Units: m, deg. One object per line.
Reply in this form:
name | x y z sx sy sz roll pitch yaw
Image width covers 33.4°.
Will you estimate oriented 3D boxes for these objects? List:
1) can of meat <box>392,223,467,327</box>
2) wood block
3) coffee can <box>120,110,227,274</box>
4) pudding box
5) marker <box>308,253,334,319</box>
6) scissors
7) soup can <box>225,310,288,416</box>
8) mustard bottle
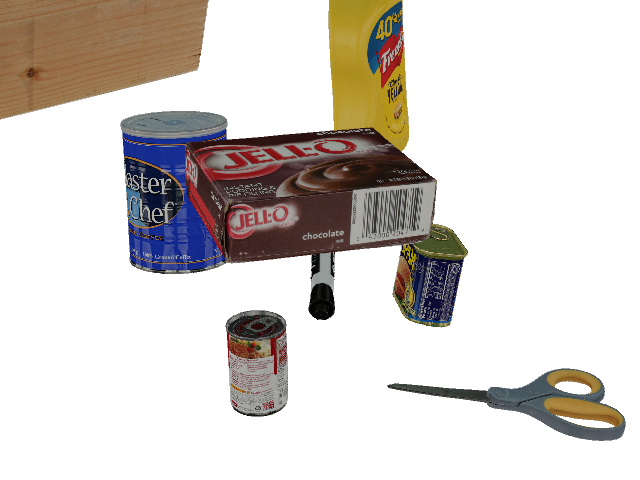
can of meat | 0.115 0.036 1.146 0.057 0.084 0.102 6 18 -9
wood block | -0.200 -0.170 0.838 0.205 0.091 0.090 -21 52 -34
coffee can | -0.141 -0.049 1.051 0.103 0.140 0.103 0 17 0
pudding box | -0.008 -0.027 0.563 0.113 0.039 0.090 -5 26 -19
marker | 0.002 0.020 0.803 0.020 0.020 0.121 0 32 1
scissors | 0.166 0.129 0.937 0.202 0.016 0.096 14 29 12
soup can | -0.071 0.139 1.211 0.068 0.102 0.068 -1 24 0
mustard bottle | 0.041 -0.164 0.918 0.058 0.192 0.096 10 32 26
